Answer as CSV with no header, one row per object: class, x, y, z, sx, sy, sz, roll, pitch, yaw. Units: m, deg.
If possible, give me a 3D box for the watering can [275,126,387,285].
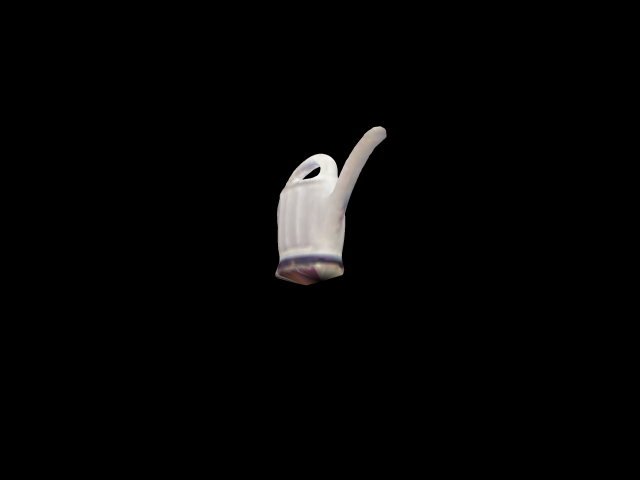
watering can,0.003,-0.043,0.850,0.104,0.227,0.344,7,-14,-26
